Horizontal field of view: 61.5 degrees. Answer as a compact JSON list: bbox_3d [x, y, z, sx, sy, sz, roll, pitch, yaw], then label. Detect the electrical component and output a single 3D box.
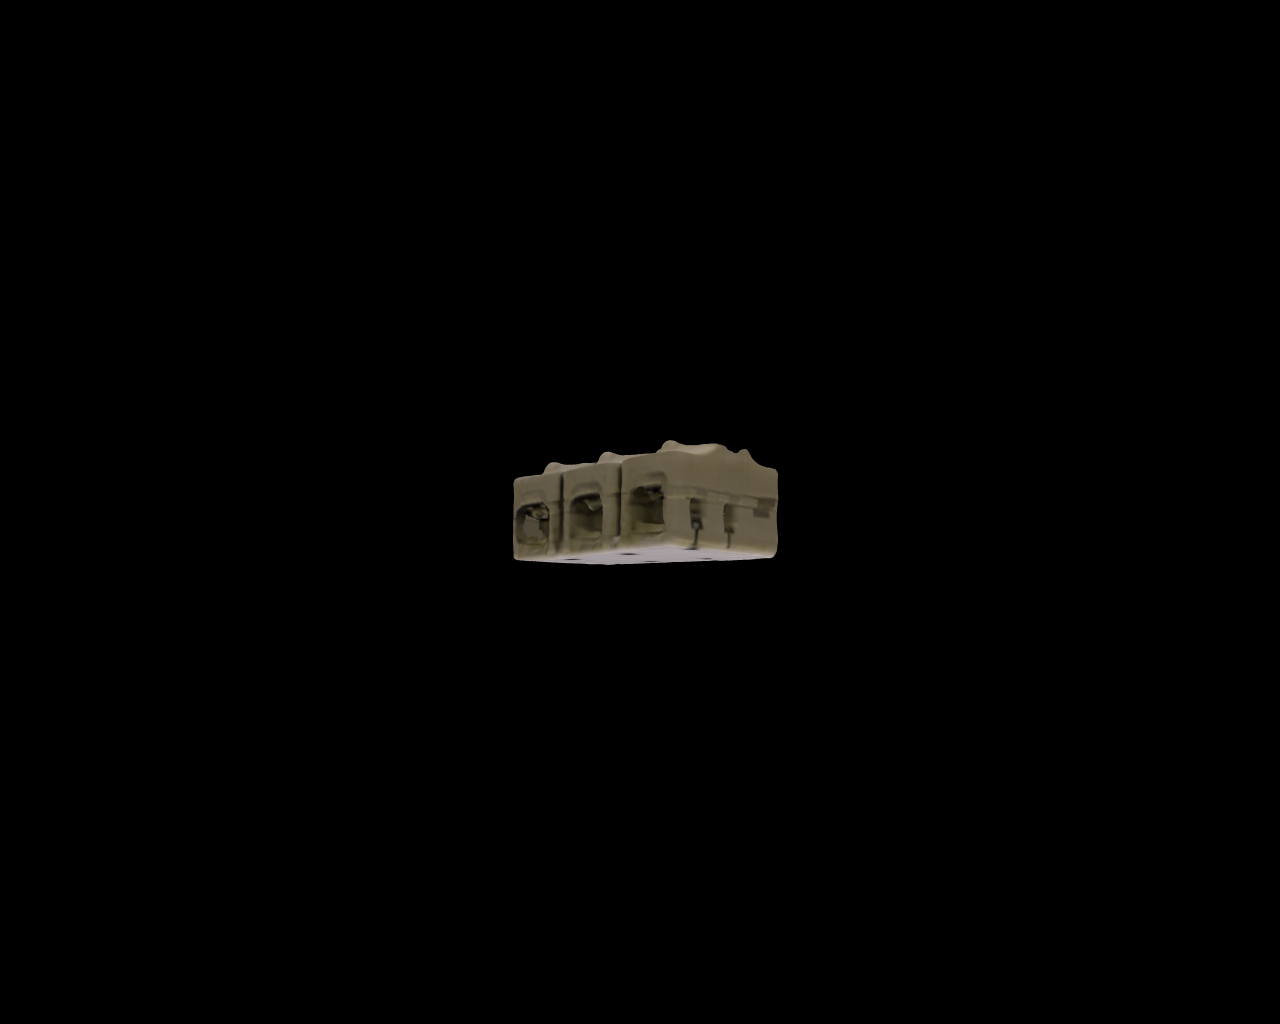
[{"bbox_3d":[0.001,-0.003,0.650,0.089,0.061,0.150,6,-9,-43],"label":"electrical component"}]
